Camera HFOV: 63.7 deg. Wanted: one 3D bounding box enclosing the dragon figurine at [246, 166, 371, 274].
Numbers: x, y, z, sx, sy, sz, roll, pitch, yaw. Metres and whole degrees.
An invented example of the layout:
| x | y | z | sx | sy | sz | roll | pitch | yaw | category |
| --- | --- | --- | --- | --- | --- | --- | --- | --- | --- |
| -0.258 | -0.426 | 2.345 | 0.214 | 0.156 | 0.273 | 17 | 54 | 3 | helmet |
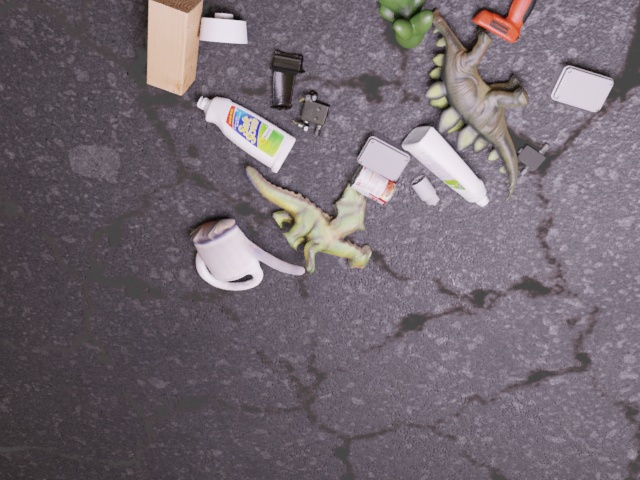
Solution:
| x | y | z | sx | sy | sz | roll | pitch | yaw | category |
| --- | --- | --- | --- | --- | --- | --- | --- | --- | --- |
| 0.004 | -0.068 | 1.356 | 0.242 | 0.124 | 0.405 | -30 | 111 | 2 | dragon figurine |

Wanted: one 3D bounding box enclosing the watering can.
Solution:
| x | y | z | sx | sy | sz | roll | pitch | yaw | category |
| --- | --- | --- | --- | --- | --- | --- | --- | --- | --- |
| -0.218 | 0.036 | 1.400 | 0.345 | 0.106 | 0.221 | -12 | 116 | 31 | watering can |
